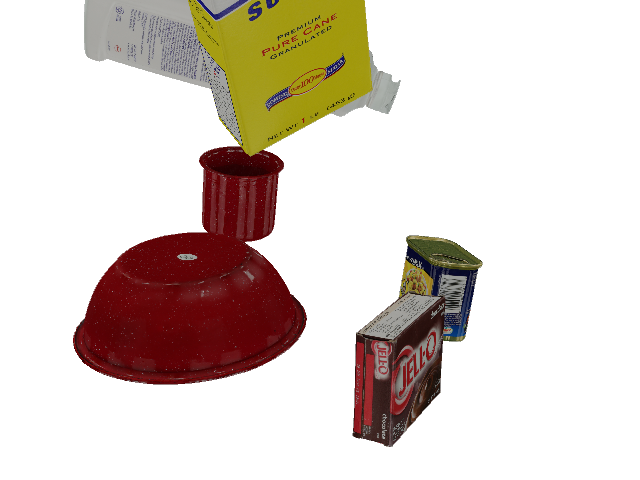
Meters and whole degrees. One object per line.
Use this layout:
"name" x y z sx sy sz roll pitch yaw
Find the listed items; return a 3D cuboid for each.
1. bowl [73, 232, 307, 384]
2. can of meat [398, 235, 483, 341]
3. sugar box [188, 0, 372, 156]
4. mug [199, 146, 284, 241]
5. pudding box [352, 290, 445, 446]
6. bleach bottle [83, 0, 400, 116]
"bowl" -0.091 0.036 0.732 0.162 0.055 0.162 -3 22 1
"can of meat" 0.120 0.049 1.106 0.057 0.084 0.102 5 14 -17
"sugar box" -0.023 -0.133 0.587 0.093 0.048 0.176 -31 -30 -13
"mug" -0.087 -0.055 1.193 0.093 0.081 0.117 9 25 7
"pudding box" 0.064 0.100 0.857 0.039 0.090 0.113 10 20 22
"bleach bottle" -0.060 -0.152 0.856 0.251 0.068 0.103 20 -30 -1
